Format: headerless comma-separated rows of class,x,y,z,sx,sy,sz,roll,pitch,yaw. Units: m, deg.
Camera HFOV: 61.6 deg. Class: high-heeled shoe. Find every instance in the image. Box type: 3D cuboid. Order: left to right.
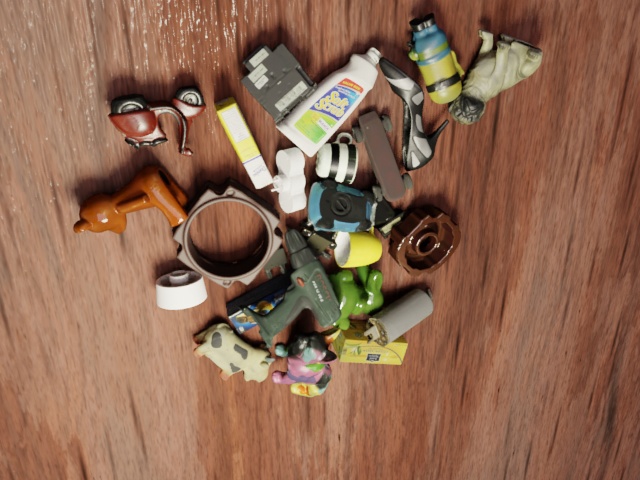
high-heeled shoe,0.172,-0.262,1.153,0.248,0.086,0.145,38,105,-25

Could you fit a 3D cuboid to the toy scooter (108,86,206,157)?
toy scooter,-0.309,-0.220,1.047,0.184,0.075,0.135,-13,117,-14

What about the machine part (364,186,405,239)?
machine part,0.144,-0.069,1.252,0.084,0.039,0.138,-35,119,11

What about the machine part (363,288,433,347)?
machine part,0.197,0.188,1.317,0.243,0.079,0.079,-26,121,-35

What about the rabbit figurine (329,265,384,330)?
rabbit figurine,0.087,0.127,1.297,0.170,0.121,0.159,14,103,-39

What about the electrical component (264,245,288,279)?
electrical component,-0.110,0.042,1.240,0.063,0.021,0.093,-18,117,-6

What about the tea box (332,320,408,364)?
tea box,0.122,0.256,1.352,0.169,0.098,0.068,7,111,-20

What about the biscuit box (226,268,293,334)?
biscuit box,-0.116,0.138,1.257,0.203,0.063,0.059,-28,119,-2

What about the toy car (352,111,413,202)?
toy car,0.135,-0.181,1.181,0.089,0.053,0.202,-23,99,-4

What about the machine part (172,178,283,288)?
machine part,-0.196,-0.013,1.148,0.201,0.087,0.201,35,100,-20

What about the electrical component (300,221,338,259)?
electrical component,-0.004,-0.004,1.238,0.102,0.045,0.078,22,132,-20

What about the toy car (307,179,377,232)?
toy car,0.039,-0.070,1.185,0.162,0.103,0.109,6,86,-19

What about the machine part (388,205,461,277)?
machine part,0.249,0.002,1.283,0.179,0.056,0.179,-13,126,-19

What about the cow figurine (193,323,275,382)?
cow figurine,-0.195,0.270,1.285,0.127,0.086,0.194,-37,116,10

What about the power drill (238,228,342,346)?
power drill,-0.075,0.116,1.180,0.207,0.086,0.232,-35,91,-18

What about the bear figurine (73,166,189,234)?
bear figurine,-0.378,-0.058,1.073,0.196,0.120,0.131,-34,120,3

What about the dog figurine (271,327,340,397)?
dog figurine,-0.008,0.283,1.266,0.191,0.108,0.219,32,138,-24

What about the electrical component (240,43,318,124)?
electrical component,-0.087,-0.315,1.056,0.115,0.058,0.134,-39,93,3

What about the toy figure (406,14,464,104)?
toy figure,0.237,-0.370,1.115,0.082,0.089,0.180,-3,130,36

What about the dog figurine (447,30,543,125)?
dog figurine,0.385,-0.340,1.175,0.172,0.121,0.190,8,125,-14
